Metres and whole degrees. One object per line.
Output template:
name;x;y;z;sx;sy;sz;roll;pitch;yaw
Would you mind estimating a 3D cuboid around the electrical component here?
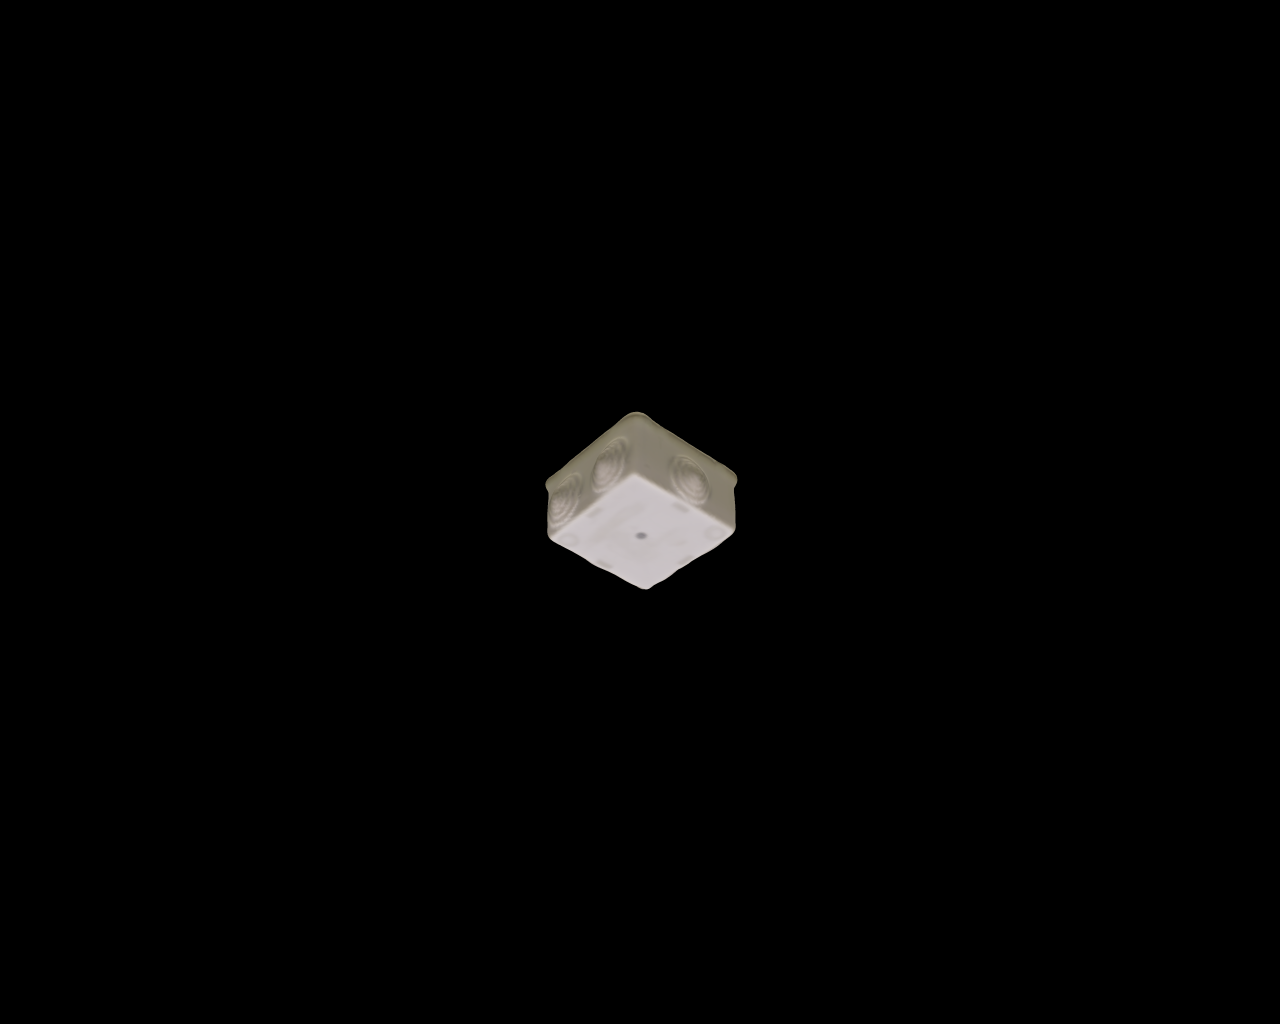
electrical component;0.001;-0.003;0.650;0.099;0.048;0.099;30;-49;-31
